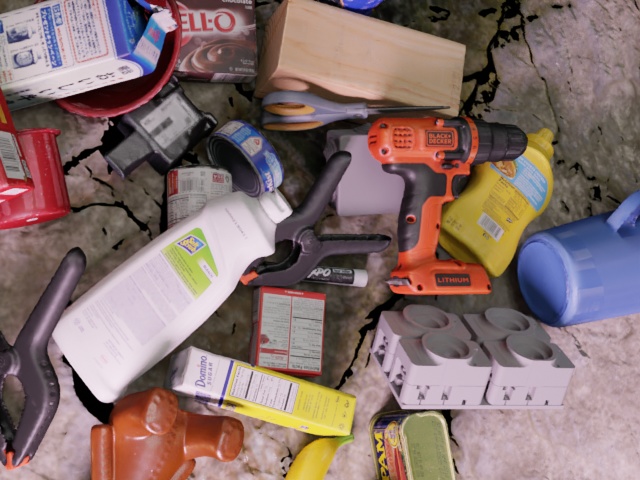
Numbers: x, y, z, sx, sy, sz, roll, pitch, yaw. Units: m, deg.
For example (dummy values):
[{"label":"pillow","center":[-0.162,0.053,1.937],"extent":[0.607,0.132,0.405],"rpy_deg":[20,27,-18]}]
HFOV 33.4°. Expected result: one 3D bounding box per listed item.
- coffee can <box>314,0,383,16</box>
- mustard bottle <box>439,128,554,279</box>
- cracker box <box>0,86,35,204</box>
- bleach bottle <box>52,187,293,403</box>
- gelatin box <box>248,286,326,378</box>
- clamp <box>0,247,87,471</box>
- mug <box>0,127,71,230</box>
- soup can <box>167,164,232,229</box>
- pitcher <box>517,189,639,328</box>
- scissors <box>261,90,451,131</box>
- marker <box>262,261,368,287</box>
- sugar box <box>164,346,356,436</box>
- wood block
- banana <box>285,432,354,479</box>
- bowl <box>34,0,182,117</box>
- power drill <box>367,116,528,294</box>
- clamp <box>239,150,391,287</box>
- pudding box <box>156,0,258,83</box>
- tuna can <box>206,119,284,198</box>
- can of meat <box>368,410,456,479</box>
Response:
[{"label":"coffee can","center":[0.030,-0.292,1.153],"extent":[0.102,0.140,0.103],"rpy_deg":[4,78,-19]},{"label":"mustard bottle","center":[0.212,-0.055,1.216],"extent":[0.096,0.058,0.191],"rpy_deg":[41,69,-10]},{"label":"cracker box","center":[-0.382,-0.083,0.954],"extent":[0.214,0.072,0.164],"rpy_deg":[-22,86,10]},{"label":"bleach bottle","center":[-0.129,0.042,1.012],"extent":[0.251,0.068,0.102],"rpy_deg":[-36,91,6]},{"label":"gelatin box","center":[-0.034,0.096,1.113],"extent":[0.073,0.030,0.089],"rpy_deg":[8,77,-20]},{"label":"clamp","center":[-0.296,0.106,0.994],"extent":[0.165,0.036,0.210],"rpy_deg":[4,93,19]},{"label":"mug","center":[-0.298,-0.054,1.021],"extent":[0.117,0.093,0.081],"rpy_deg":[-13,88,-5]},{"label":"soup can","center":[-0.122,-0.020,1.084],"extent":[0.068,0.069,0.102],"rpy_deg":[2,79,-20]},{"label":"pitcher","center":[0.350,0.014,1.199],"extent":[0.242,0.145,0.149],"rpy_deg":[-11,87,-24]},{"label":"scissors","center":[0.027,-0.140,1.111],"extent":[0.202,0.096,0.016],"rpy_deg":[-6,75,19]},{"label":"marker","center":[-0.008,0.036,1.140],"extent":[0.121,0.020,0.020],"rpy_deg":[6,78,-19]},{"label":"sugar box","center":[-0.061,0.153,1.059],"extent":[0.176,0.093,0.048],"rpy_deg":[16,74,-15]},{"label":"wood block","center":[0.044,-0.186,1.164],"extent":[0.205,0.091,0.090],"rpy_deg":[13,75,-17]},{"label":"banana","center":[-0.012,0.285,1.080],"extent":[0.069,0.037,0.198],"rpy_deg":[17,74,-14]},{"label":"bowl","center":[-0.210,-0.199,1.075],"extent":[0.162,0.055,0.162],"rpy_deg":[-1,86,8]},{"label":"power drill","center":[0.138,-0.036,1.119],"extent":[0.184,0.057,0.187],"rpy_deg":[-1,88,-21]},{"label":"clamp","center":[-0.007,0.001,1.106],"extent":[0.171,0.039,0.120],"rpy_deg":[-39,109,-5]},{"label":"pudding box","center":[-0.125,-0.215,1.137],"extent":[0.113,0.039,0.090],"rpy_deg":[1,79,-19]},{"label":"tuna can","center":[-0.077,-0.082,1.103],"extent":[0.033,0.086,0.086],"rpy_deg":[-41,94,-24]},{"label":"can of meat","center":[0.097,0.227,1.105],"extent":[0.057,0.084,0.102],"rpy_deg":[-7,82,-21]}]
